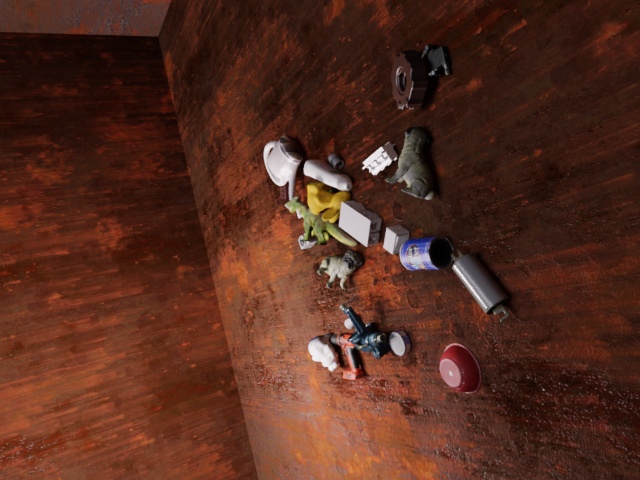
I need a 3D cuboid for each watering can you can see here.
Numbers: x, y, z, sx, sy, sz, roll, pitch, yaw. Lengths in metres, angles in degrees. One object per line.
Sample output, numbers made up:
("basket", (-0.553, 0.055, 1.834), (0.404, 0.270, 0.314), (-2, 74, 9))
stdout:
("watering can", (-0.146, -0.320, 2.315), (0.220, 0.104, 0.352), (-50, 62, 41))

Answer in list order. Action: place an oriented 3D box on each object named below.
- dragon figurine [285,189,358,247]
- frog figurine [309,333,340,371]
("dragon figurine", (0.007, -0.108, 2.151), (0.411, 0.123, 0.241), (7, 99, 42))
("frog figurine", (0.016, 0.507, 2.287), (0.135, 0.122, 0.163), (-37, 54, 36))
